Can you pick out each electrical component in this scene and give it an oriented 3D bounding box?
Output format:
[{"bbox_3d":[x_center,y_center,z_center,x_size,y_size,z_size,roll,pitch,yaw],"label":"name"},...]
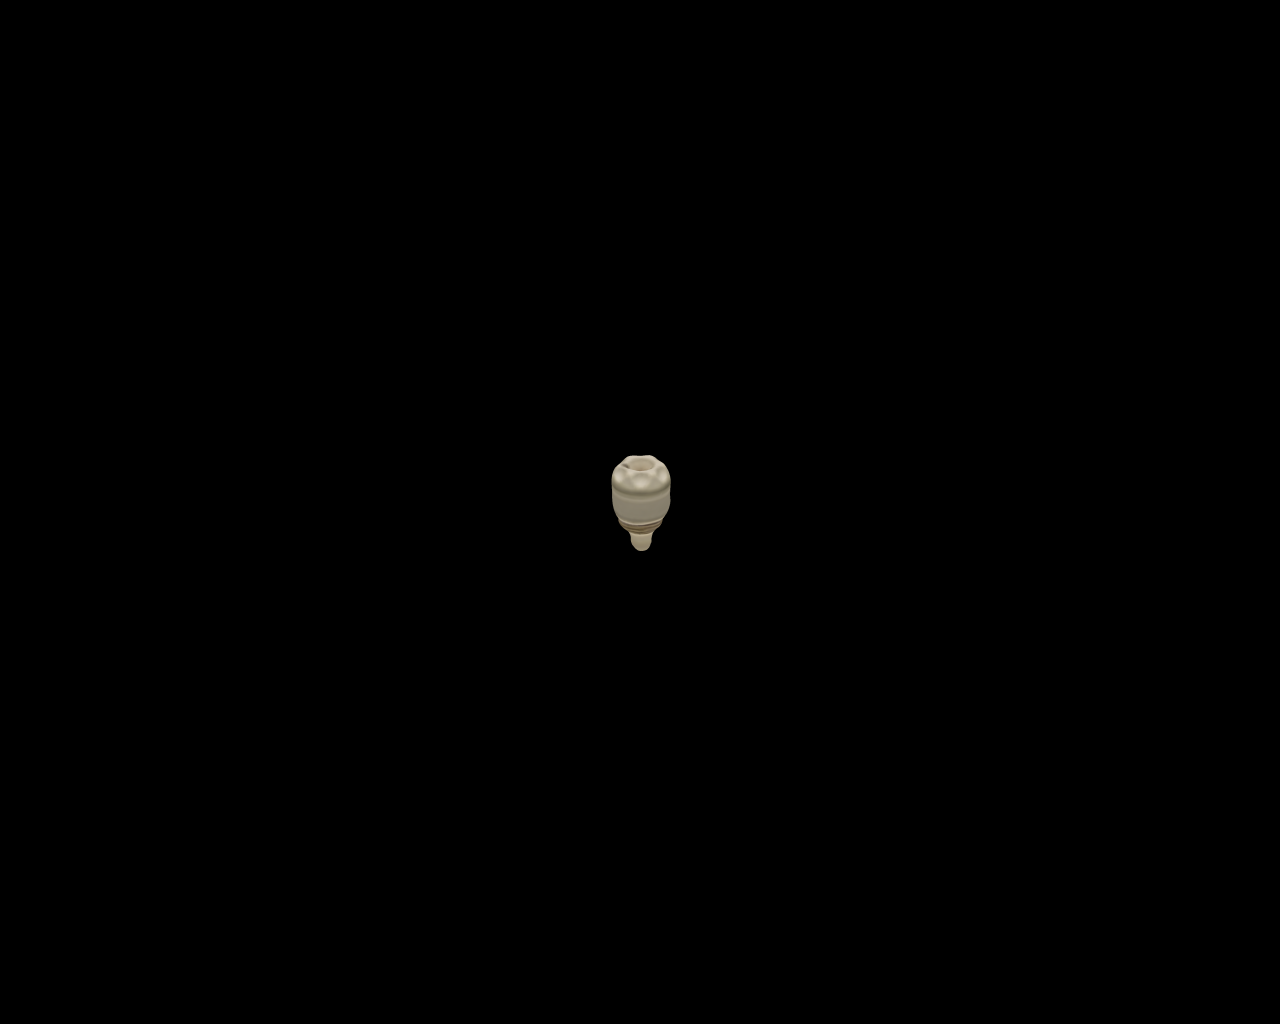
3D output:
[{"bbox_3d":[0.001,-0.003,0.650,0.035,0.061,0.035,0,31,0],"label":"electrical component"}]
